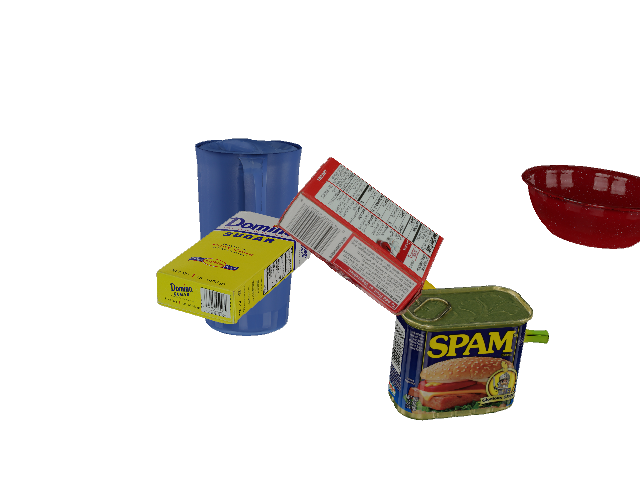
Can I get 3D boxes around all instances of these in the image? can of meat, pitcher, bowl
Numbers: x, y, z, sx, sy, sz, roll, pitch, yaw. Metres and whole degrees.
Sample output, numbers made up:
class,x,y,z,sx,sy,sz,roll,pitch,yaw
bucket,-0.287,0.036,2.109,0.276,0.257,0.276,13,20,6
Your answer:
class,x,y,z,sx,sy,sz,roll,pitch,yaw
can of meat,0.104,0.086,0.813,0.102,0.084,0.057,-2,25,-15
pitcher,-0.092,-0.005,1.348,0.145,0.243,0.148,11,16,35
bowl,0.285,-0.032,1.107,0.162,0.055,0.162,5,19,-2

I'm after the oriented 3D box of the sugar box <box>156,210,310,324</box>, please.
class,x,y,z,sx,sy,sz,roll,pitch,yaw
sugar box,-0.088,0.024,1.136,0.093,0.048,0.176,14,31,21

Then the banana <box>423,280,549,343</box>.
class,x,y,z,sx,sy,sz,roll,pitch,yaw
banana,0.121,0.066,1.028,0.069,0.037,0.198,2,20,-44

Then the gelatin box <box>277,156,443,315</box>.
class,x,y,z,sx,sy,sz,roll,pitch,yaw
gelatin box,0.025,-0.004,0.628,0.089,0.030,0.073,37,25,-1
